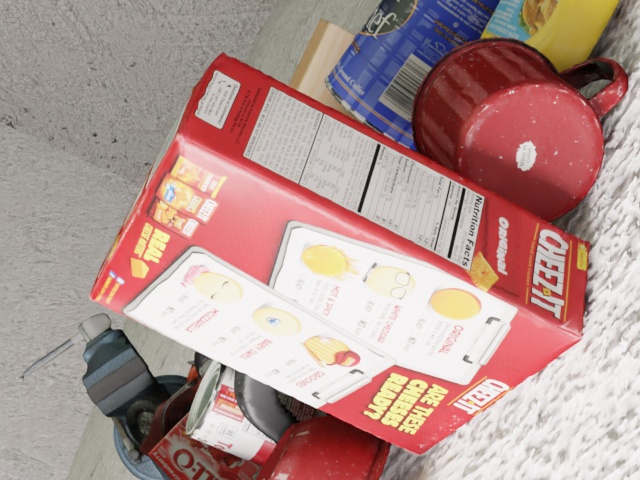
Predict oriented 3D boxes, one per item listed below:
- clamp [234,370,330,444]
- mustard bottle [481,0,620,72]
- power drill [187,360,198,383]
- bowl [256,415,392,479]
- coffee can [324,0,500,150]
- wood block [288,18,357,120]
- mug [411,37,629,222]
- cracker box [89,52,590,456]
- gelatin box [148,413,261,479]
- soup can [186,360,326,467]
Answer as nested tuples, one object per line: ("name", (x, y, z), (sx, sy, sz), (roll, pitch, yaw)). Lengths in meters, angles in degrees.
("clamp", (-0.033, 0.068, 0.739), (0.036, 0.164, 0.210), (-140, 38, -79))
("mustard bottle", (0.144, -0.146, 0.650), (0.192, 0.058, 0.096), (-62, 21, 13))
("power drill", (-0.101, 0.119, 1.120), (0.187, 0.057, 0.184), (-94, 0, -51))
("bowl", (-0.016, 0.168, 0.662), (0.162, 0.055, 0.162), (-60, 1, 1))
("coffee can", (0.084, -0.142, 0.763), (0.140, 0.102, 0.103), (-54, 15, 19))
("wood block", (-0.001, -0.133, 1.192), (0.206, 0.090, 0.091), (-63, 13, 11))
("mug", (0.114, -0.063, 0.583), (0.117, 0.093, 0.081), (-27, 24, 4))
("cracker box", (0.005, 0.016, 0.560), (0.164, 0.213, 0.072), (-51, 17, 51))
("gelatin box", (-0.091, 0.190, 0.915), (0.073, 0.089, 0.030), (-46, -6, 22))
("soup can", (-0.041, 0.134, 0.802), (0.069, 0.102, 0.068), (-60, 13, 23))
